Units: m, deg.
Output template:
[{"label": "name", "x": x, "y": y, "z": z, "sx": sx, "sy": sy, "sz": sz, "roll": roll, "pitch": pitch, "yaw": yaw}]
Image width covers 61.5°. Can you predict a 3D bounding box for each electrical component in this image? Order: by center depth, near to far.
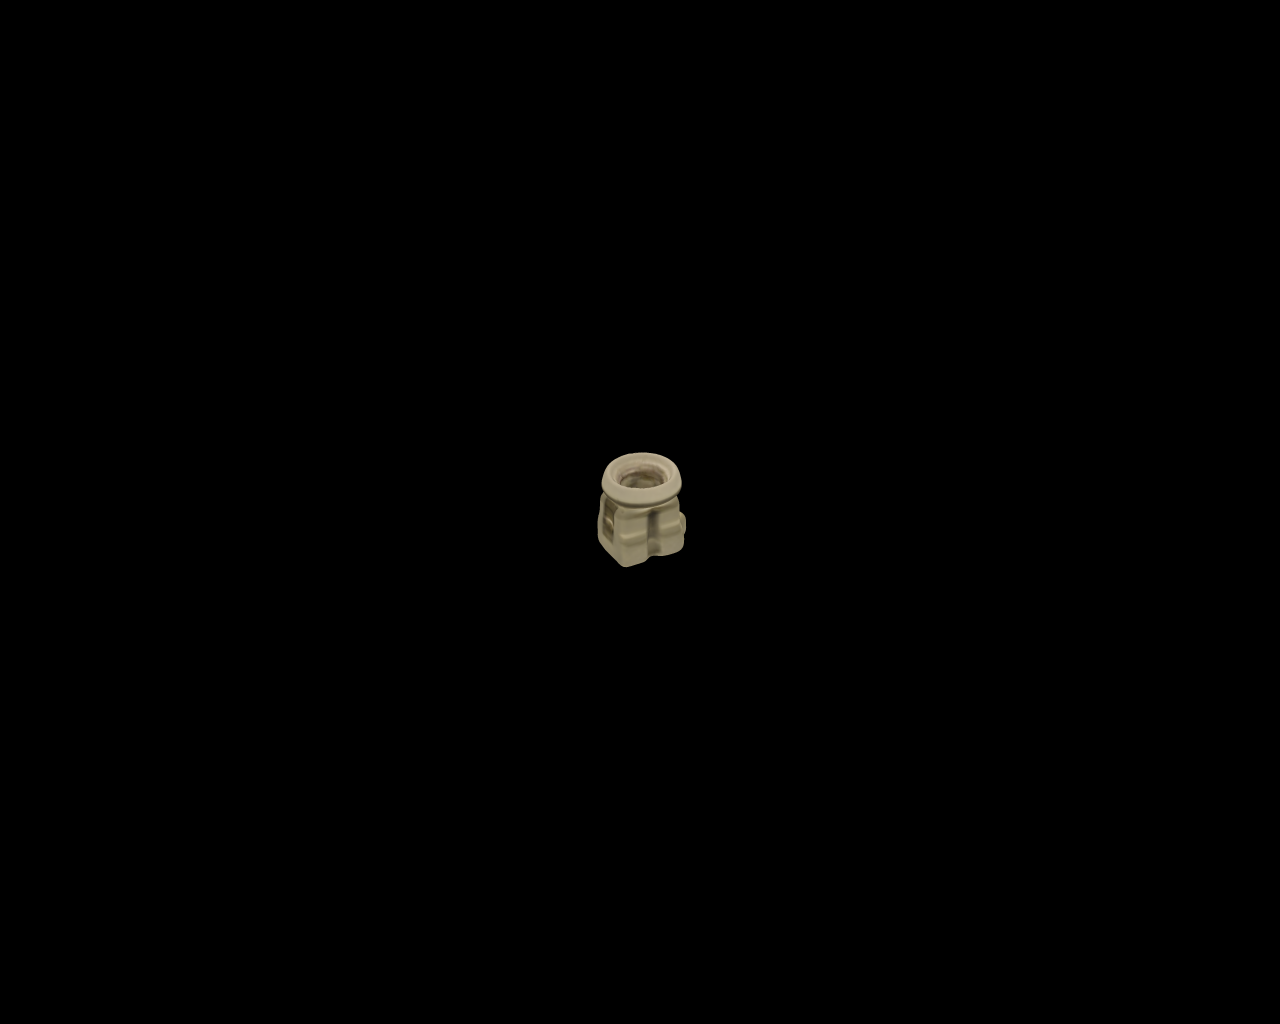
[{"label": "electrical component", "x": 0.001, "y": -0.003, "z": 0.650, "sx": 0.066, "sy": 0.055, "sz": 0.048, "roll": -17, "pitch": 36, "yaw": -24}]
